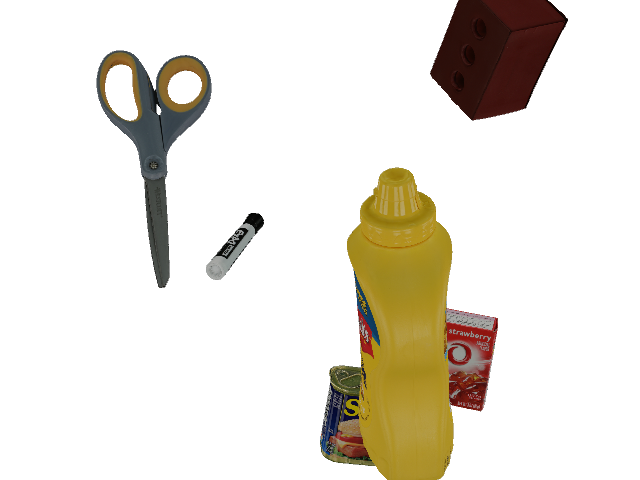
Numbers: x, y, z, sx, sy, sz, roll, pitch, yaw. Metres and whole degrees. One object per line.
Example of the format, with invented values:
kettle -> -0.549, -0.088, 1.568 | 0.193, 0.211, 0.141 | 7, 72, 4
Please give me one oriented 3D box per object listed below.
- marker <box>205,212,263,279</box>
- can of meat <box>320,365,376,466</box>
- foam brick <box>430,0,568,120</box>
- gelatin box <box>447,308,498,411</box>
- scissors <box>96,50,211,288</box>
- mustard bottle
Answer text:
marker -> -0.082, 0.003, 1.046 | 0.020, 0.020, 0.121 | 0, 25, 18
can of meat -> 0.053, 0.181, 1.087 | 0.102, 0.084, 0.057 | 7, 18, -6
foam brick -> 0.116, -0.127, 0.707 | 0.051, 0.053, 0.078 | -18, -35, -30
gelatin box -> 0.092, 0.091, 0.853 | 0.089, 0.073, 0.030 | 10, 23, 11
scissors -> -0.108, -0.065, 0.797 | 0.096, 0.202, 0.016 | -19, -24, -14
mustard bottle -> 0.047, 0.043, 0.616 | 0.058, 0.192, 0.096 | -5, 35, 0
